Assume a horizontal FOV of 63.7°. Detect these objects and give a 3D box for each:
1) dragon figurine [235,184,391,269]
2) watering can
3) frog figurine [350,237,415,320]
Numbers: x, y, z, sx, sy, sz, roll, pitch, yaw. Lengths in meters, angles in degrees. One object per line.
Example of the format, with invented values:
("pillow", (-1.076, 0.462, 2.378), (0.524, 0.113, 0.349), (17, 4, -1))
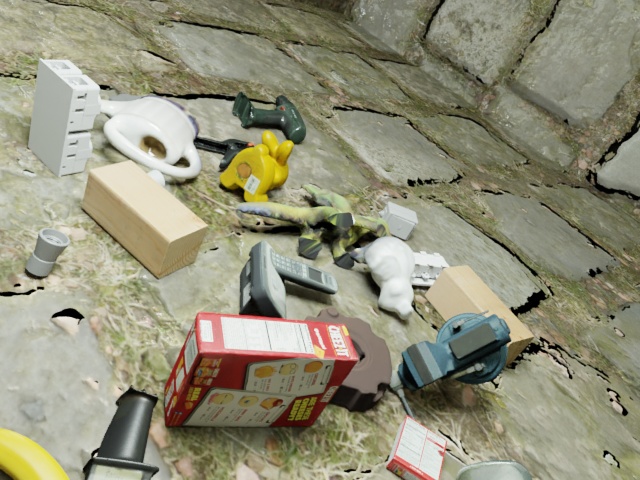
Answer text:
("dragon figurine", (0.004, -0.059, 1.172), (0.408, 0.120, 0.247), (21, 20, -18))
("watering can", (-0.399, -0.256, 1.113), (0.346, 0.102, 0.229), (33, 30, -12))
("frog figurine", (0.153, 0.074, 1.049), (0.122, 0.163, 0.135), (-35, -43, 1))
